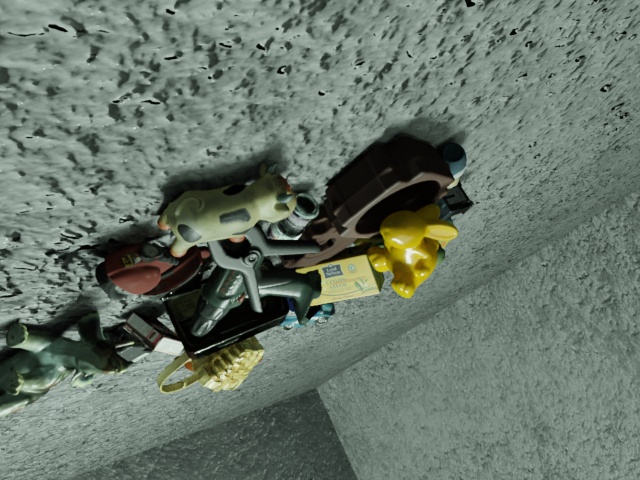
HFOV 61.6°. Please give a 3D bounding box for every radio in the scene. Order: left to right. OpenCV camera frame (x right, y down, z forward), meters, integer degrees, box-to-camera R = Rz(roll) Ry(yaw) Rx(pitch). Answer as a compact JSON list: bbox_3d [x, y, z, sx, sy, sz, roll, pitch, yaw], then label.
[{"bbox_3d":[-0.184,0.140,1.087,0.230,0.131,0.073,-21,162,-16],"label":"radio"}]

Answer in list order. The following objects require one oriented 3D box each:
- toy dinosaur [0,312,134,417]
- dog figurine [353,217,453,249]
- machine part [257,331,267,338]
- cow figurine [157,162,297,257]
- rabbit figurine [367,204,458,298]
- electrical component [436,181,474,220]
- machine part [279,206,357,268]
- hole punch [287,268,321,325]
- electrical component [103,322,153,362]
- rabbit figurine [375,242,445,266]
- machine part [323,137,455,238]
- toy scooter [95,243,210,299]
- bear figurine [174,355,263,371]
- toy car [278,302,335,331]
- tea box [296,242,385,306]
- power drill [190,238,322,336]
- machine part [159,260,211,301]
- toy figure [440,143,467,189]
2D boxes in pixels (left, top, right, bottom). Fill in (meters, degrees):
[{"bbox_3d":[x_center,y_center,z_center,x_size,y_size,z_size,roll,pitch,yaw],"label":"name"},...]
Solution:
[{"bbox_3d":[-0.518,0.242,0.960,0.405,0.131,0.192,-26,161,18],"label":"toy dinosaur"},{"bbox_3d":[0.179,0.001,1.242,0.219,0.108,0.191,-10,155,-33],"label":"dog figurine"},{"bbox_3d":[-0.152,0.182,1.318,0.079,0.079,0.243,-18,158,-23],"label":"machine part"},{"bbox_3d":[-0.122,-0.048,0.770,0.195,0.085,0.127,-13,163,-32],"label":"cow figurine"},{"bbox_3d":[0.167,0.005,0.977,0.162,0.122,0.173,-30,142,2],"label":"rabbit figurine"},{"bbox_3d":[0.272,-0.084,1.192,0.119,0.075,0.047,-12,156,-27],"label":"electrical component"},{"bbox_3d":[-0.002,-0.003,1.070,0.179,0.056,0.179,-23,162,-8],"label":"machine part"},{"bbox_3d":[-0.066,0.125,1.218,0.092,0.115,0.142,-7,-168,29],"label":"hole punch"},{"bbox_3d":[-0.420,0.223,1.108,0.115,0.058,0.134,-30,160,3],"label":"electrical component"},{"bbox_3d":[0.182,-0.011,1.111,0.159,0.170,0.121,-32,160,13],"label":"rabbit figurine"},{"bbox_3d":[0.122,-0.090,0.964,0.201,0.087,0.201,-38,159,31],"label":"machine part"},{"bbox_3d":[-0.248,0.040,0.837,0.135,0.075,0.183,-29,164,8],"label":"toy scooter"},{"bbox_3d":[-0.272,0.306,1.411,0.196,0.132,0.120,-35,157,5],"label":"bear figurine"},{"bbox_3d":[-0.047,0.161,1.385,0.162,0.109,0.102,-14,137,-3],"label":"toy car"},{"bbox_3d":[0.045,0.075,1.171,0.170,0.098,0.068,-15,-161,25],"label":"tea box"},{"bbox_3d":[-0.114,0.100,1.003,0.207,0.086,0.231,17,112,-19],"label":"power drill"},{"bbox_3d":[-0.247,0.072,0.976,0.084,0.039,0.139,-5,153,-36],"label":"machine part"},{"bbox_3d":[0.252,-0.136,1.054,0.064,0.058,0.154,-13,162,4],"label":"toy figure"}]
